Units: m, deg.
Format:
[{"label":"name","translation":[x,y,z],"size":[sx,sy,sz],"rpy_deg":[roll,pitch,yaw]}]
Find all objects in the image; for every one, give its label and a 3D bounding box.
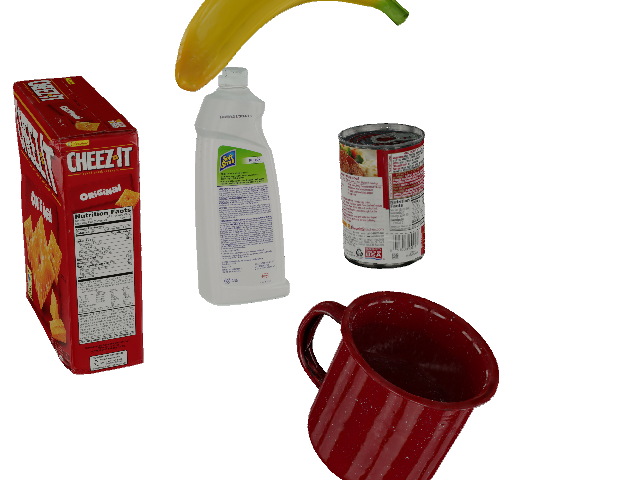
[{"label":"banana","translation":[-0.022,-0.155,0.695],"size":[0.197,0.069,0.037],"rpy_deg":[-25,-8,-34]},{"label":"soup can","translation":[0.050,-0.036,0.852],"size":[0.068,0.102,0.068],"rpy_deg":[-3,20,1]},{"label":"bleach bottle","translation":[-0.085,-0.060,1.152],"size":[0.102,0.251,0.068],"rpy_deg":[-7,17,-27]},{"label":"cracker box","translation":[-0.212,-0.016,0.920],"size":[0.072,0.214,0.164],"rpy_deg":[-10,27,-26]},{"label":"mug","translation":[0.033,0.082,0.608],"size":[0.117,0.082,0.093],"rpy_deg":[35,35,19]}]
